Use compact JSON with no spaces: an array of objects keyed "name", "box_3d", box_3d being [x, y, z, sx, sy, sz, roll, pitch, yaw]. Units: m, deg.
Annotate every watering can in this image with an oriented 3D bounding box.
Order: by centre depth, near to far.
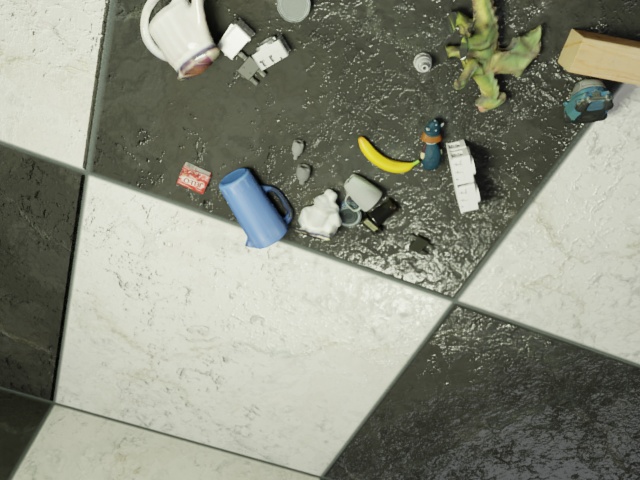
[{"name":"watering can","box_3d":[-0.332,-0.542,1.292,0.344,0.106,0.222,-20,108,43]}]

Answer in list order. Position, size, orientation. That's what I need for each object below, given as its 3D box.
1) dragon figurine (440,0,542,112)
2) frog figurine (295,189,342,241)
[{"name":"dragon figurine","box_3d":[0.450,-0.510,1.312,0.243,0.125,0.400,-4,129,-14]},{"name":"frog figurine","box_3d":[0.005,-0.083,1.639,0.138,0.160,0.121,13,172,31]}]
